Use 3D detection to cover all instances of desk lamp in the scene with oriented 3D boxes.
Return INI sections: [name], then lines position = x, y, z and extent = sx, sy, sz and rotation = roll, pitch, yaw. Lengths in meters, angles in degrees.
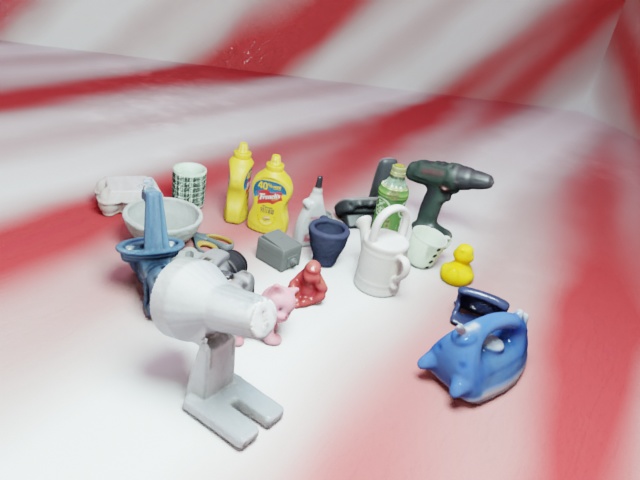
[desk lamp]
position = -0.141, 0.148, 0.824
extent = 0.202, 0.213, 0.118
rotation = 25, 31, 26

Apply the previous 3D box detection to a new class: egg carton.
[egg carton]
position = -0.450, -0.105, 1.349
extent = 0.151, 0.069, 0.107
rotation = -6, 32, -28

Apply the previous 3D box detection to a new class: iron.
[iron]
position = 0.299, 0.179, 0.998
extent = 0.259, 0.141, 0.118
rotation = -11, 34, -35

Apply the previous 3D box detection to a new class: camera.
[camera]
position = -0.179, 0.067, 1.085
extent = 0.143, 0.101, 0.137
rotation = 19, 29, 15

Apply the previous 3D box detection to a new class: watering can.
[watering can]
position = 0.130, 0.011, 1.200
extent = 0.172, 0.194, 0.101
rotation = 27, 32, 29

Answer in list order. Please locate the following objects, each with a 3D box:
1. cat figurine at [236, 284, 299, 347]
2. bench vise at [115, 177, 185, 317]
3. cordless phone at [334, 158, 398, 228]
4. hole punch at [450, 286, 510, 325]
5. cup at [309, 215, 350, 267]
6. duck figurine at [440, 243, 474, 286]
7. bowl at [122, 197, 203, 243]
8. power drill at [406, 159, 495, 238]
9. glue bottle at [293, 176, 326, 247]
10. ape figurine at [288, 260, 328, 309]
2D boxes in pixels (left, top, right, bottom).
[cat figurine]
position = -0.097, 0.120, 0.997
extent = 0.128, 0.118, 0.067
rotation = 1, 29, -18
[bench vise]
position = -0.282, 0.011, 1.025
extent = 0.206, 0.220, 0.122
rotation = 30, 33, 33
[cordless phone]
position = 0.123, -0.129, 1.470
extent = 0.148, 0.185, 0.094
rotation = -4, 31, -25
[hole punch]
position = 0.325, 0.128, 1.158
extent = 0.108, 0.091, 0.101
rotation = 20, 29, 18
[cup]
position = 0.012, 0.005, 1.277
extent = 0.092, 0.095, 0.117
rotation = 2, 29, -15
[duck figurine]
position = 0.321, 0.051, 1.309
extent = 0.077, 0.086, 0.105
rotation = 24, 30, 24
[bowl]
position = -0.339, -0.028, 1.236
extent = 0.167, 0.075, 0.167
rotation = 8, 28, -4
[power drill]
position = 0.316, -0.105, 1.469
extent = 0.228, 0.208, 0.076
rotation = 27, 32, 29
[glue bottle]
position = -0.014, -0.068, 1.320
extent = 0.078, 0.173, 0.037
rotation = -10, 33, -33
[ape figurine]
position = -0.021, 0.081, 1.123
extent = 0.077, 0.092, 0.076
rotation = 14, 28, 7
